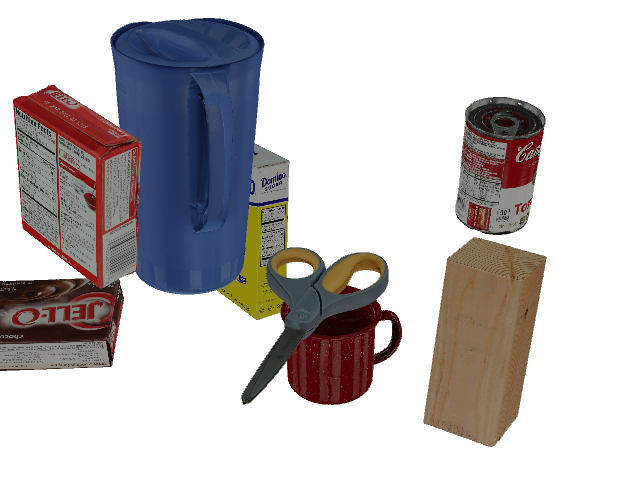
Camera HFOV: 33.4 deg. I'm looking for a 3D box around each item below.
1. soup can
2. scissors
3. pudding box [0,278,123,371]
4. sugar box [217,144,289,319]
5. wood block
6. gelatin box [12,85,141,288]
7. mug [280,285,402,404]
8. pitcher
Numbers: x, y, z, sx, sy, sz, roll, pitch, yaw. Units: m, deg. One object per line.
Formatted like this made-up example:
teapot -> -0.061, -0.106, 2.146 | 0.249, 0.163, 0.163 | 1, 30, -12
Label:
soup can -> 0.155, -0.064, 0.931 | 0.068, 0.102, 0.068 | 1, 36, -1
scissors -> -0.026, 0.047, 0.718 | 0.096, 0.016, 0.201 | 17, 30, 29
pudding box -> -0.237, 0.074, 0.951 | 0.113, 0.039, 0.090 | -4, 33, -1
sugar box -> -0.076, -0.013, 1.152 | 0.048, 0.176, 0.093 | -17, 29, -32
wood block -> 0.186, 0.114, 1.211 | 0.090, 0.206, 0.090 | 16, 23, 25
gelatin box -> -0.132, -0.030, 0.581 | 0.073, 0.089, 0.030 | 32, 42, 29
mug -> 0.021, 0.096, 1.000 | 0.117, 0.081, 0.093 | -10, 31, -17
pitcher -> -0.118, -0.071, 0.975 | 0.145, 0.243, 0.149 | 14, 31, 18
